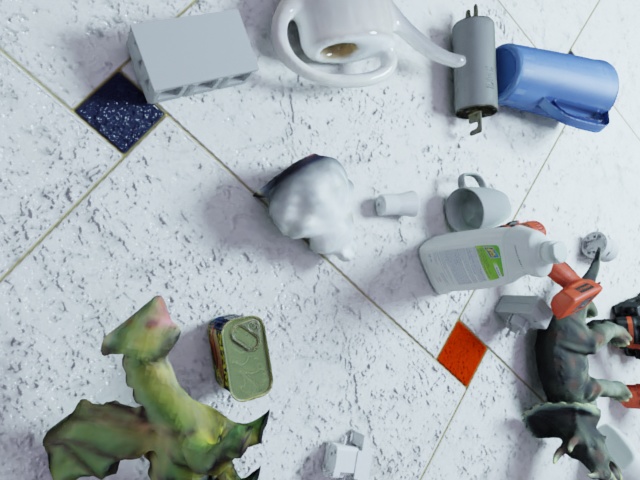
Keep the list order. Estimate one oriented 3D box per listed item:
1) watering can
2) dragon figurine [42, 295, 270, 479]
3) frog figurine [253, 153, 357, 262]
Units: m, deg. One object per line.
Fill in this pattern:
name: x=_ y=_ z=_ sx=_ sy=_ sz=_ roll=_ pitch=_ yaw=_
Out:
watering can: x=0.074 y=-0.353 z=0.819 sx=0.349 sy=0.103 sz=0.225 roll=-13 pitch=88 yaw=-27
dragon figurine: x=-0.194 y=0.262 z=0.596 sx=0.243 sy=0.123 sz=0.405 roll=13 pitch=104 yaw=2
frog figurine: x=0.002 y=-0.037 z=0.735 sx=0.139 sy=0.121 sz=0.160 roll=-33 pitch=88 yaw=-45
